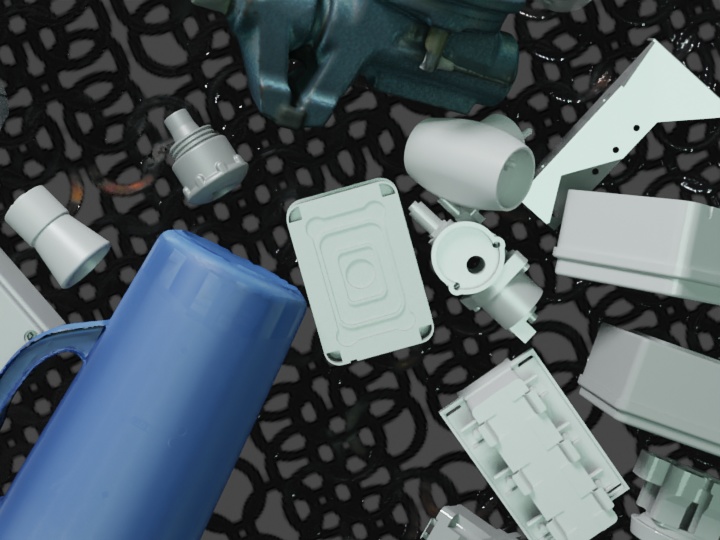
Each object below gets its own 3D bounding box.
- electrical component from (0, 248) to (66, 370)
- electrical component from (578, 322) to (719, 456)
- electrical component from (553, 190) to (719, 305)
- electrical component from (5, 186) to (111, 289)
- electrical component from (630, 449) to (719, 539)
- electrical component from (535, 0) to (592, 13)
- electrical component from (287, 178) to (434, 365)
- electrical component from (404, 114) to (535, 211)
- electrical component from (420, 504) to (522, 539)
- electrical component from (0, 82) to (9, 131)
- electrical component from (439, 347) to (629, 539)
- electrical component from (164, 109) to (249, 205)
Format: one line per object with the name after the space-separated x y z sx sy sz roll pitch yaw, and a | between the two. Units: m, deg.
-0.277 0.036 0.728 0.109 0.056 0.108 -40 95 3 | electrical component
0.213 0.081 0.714 0.109 0.108 0.056 19 92 -3 | electrical component
0.190 -0.014 0.695 0.078 0.113 0.057 10 92 -34 | electrical component
-0.208 -0.025 0.732 0.065 0.044 0.044 45 93 0 | electrical component
0.224 0.166 0.748 0.078 0.058 0.057 22 92 -3 | electrical component
0.141 -0.203 0.717 0.055 0.047 0.055 0 95 -1 | electrical component
0.000 0.000 0.729 0.078 0.057 0.113 -16 95 1 | electrical component
0.084 -0.079 0.721 0.079 0.077 0.043 -37 134 -33 | electrical component
0.077 0.194 0.741 0.064 0.081 0.042 30 93 25 | electrical component
-0.279 -0.109 0.717 0.080 0.051 0.080 0 95 -1 | electrical component
0.122 0.127 0.739 0.079 0.063 0.121 -35 95 2 | electrical component
-0.109 -0.078 0.727 0.048 0.048 0.062 -33 88 2 | electrical component
